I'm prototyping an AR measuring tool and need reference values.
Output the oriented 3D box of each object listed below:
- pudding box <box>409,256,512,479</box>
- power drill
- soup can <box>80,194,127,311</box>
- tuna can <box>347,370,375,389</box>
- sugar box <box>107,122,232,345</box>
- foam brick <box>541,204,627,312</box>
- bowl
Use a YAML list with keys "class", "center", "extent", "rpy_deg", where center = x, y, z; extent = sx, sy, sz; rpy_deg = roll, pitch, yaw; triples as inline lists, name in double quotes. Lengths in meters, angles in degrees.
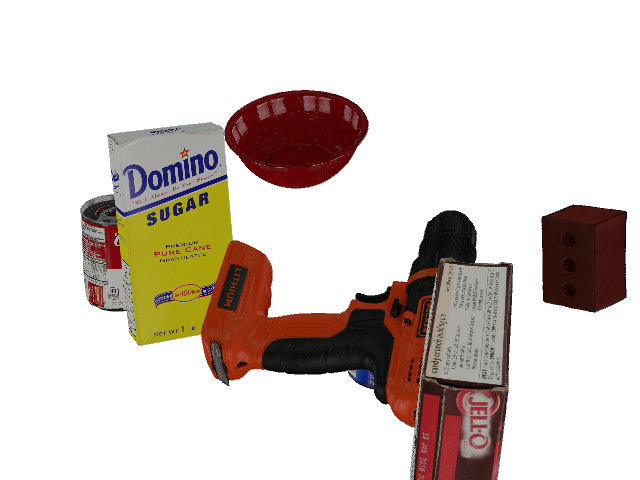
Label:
- class: "pudding box"
  center: [0.062, 0.071, 0.471]
  extent: [0.039, 0.090, 0.113]
  rpy_deg: [6, 26, 6]
- class: "power drill"
  center: [0.018, 0.044, 0.775]
  extent: [0.188, 0.184, 0.057]
  rpy_deg: [3, -43, 13]
- class: "soup can"
  center: [-0.208, 0.013, 1.089]
  extent: [0.068, 0.102, 0.068]
  rpy_deg: [2, 26, -1]
- class: "tuna can"
  center: [0.068, 0.116, 1.053]
  extent: [0.086, 0.034, 0.086]
  rpy_deg: [0, 20, 0]
- class: "sugar box"
  center: [-0.123, -0.007, 0.903]
  extent: [0.093, 0.176, 0.048]
  rpy_deg: [-10, 18, -20]
- class: "foam brick"
  center: [0.220, 0.014, 0.892]
  extent: [0.053, 0.078, 0.051]
  rpy_deg: [11, 22, 44]
- class: "bowl"
  center: [-0.026, -0.107, 1.206]
  extent: [0.162, 0.055, 0.162]
  rpy_deg: [-3, 38, 2]
